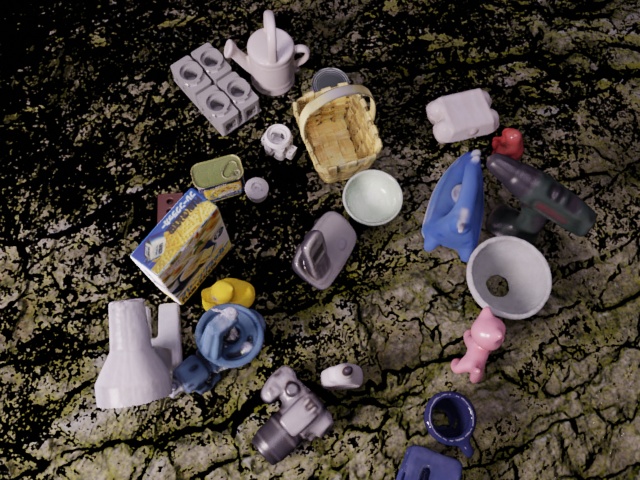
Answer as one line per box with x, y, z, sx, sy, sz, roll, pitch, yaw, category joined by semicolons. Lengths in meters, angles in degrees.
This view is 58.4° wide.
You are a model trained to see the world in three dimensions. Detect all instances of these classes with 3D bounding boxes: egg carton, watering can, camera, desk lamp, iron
0.312;-0.269;1.254;0.150;0.069;0.107;-15;72;-8;egg carton
-0.111;-0.399;1.214;0.173;0.194;0.101;-25;73;-10;watering can
-0.064;0.317;1.017;0.137;0.101;0.143;-41;77;-15;camera
-0.311;0.191;0.991;0.118;0.213;0.203;-7;71;-4;desk lamp
0.290;-0.096;1.154;0.118;0.141;0.258;15;71;3;iron

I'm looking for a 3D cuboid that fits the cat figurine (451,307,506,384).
0.303;0.195;1.067;0.067;0.118;0.128;23;72;6;cat figurine

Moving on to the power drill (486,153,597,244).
0.401;-0.066;1.113;0.229;0.208;0.076;28;72;7;power drill

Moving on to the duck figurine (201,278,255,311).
-0.178;0.103;1.095;0.104;0.086;0.077;-8;71;-5;duck figurine

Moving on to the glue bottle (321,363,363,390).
0.042;0.239;1.011;0.078;0.173;0.037;-5;71;-4;glue bottle

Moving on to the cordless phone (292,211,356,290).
0.010;0.004;1.085;0.094;0.185;0.148;28;72;7;cordless phone

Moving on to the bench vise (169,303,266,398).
-0.176;0.194;0.992;0.121;0.220;0.207;27;72;7;bench vise

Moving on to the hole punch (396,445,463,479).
0.185;0.422;0.997;0.101;0.091;0.109;20;71;5;hole punch

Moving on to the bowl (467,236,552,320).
0.363;0.080;1.132;0.167;0.075;0.167;1;71;-2;bowl

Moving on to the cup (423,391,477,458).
0.232;0.333;1.028;0.092;0.095;0.117;-26;74;-11;cup

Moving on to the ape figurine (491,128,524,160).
0.404;-0.208;1.224;0.078;0.092;0.076;-40;77;-14;ape figurine
